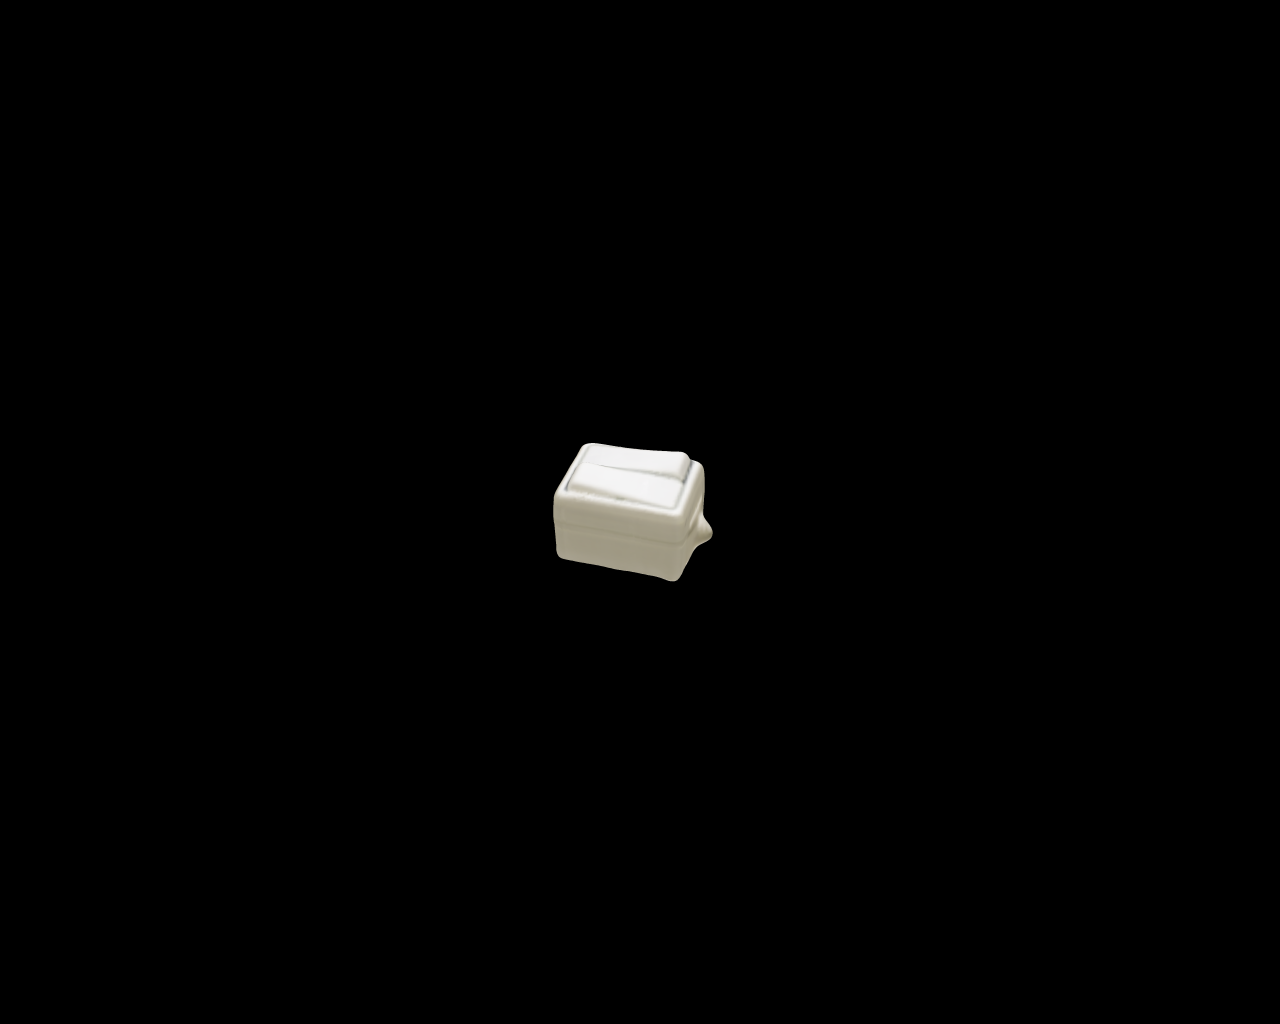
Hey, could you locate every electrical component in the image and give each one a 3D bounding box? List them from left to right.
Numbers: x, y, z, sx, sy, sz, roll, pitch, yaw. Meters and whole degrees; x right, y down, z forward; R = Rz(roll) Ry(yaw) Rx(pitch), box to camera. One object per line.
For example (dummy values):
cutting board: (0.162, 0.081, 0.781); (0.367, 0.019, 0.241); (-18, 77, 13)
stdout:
electrical component: (0.001, -0.003, 0.650); (0.096, 0.061, 0.062); (11, 40, 13)
